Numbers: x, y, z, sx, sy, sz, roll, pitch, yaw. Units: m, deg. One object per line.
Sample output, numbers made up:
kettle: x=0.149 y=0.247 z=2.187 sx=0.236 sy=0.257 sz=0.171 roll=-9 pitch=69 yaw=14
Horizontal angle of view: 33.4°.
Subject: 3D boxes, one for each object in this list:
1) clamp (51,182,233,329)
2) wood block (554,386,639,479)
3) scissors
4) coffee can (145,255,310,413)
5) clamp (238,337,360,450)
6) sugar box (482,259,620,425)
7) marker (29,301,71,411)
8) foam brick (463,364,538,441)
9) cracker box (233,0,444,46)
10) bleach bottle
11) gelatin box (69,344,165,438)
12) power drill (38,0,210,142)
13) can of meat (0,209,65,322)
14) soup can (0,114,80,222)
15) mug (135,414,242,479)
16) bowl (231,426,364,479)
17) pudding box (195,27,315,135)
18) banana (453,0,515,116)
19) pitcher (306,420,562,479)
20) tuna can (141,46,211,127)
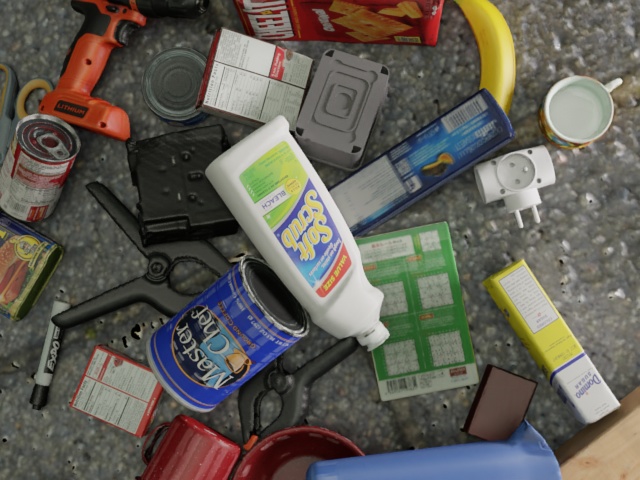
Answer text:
clamp: x=-0.180 y=0.023 z=1.166 sx=0.210 sy=0.036 sz=0.164 roll=5 pitch=80 yaw=0
wood block: x=0.338 y=0.207 z=1.094 sx=0.206 sy=0.091 sz=0.090 roll=-38 pitch=85 yaw=0
scissors: x=-0.342 y=-0.100 z=1.196 sx=0.096 sy=0.016 sz=0.202 roll=-3 pitch=86 yaw=3
coffee can: x=-0.095 y=0.098 z=1.102 sx=0.140 sy=0.102 sz=0.103 roll=-40 pitch=84 yaw=18
clamp: x=-0.029 y=0.150 z=1.142 sx=0.120 sy=0.039 sz=0.171 roll=15 pitch=89 yaw=24
sugar box: x=0.236 y=0.105 z=1.106 sx=0.048 sy=0.093 sz=0.176 roll=-31 pitch=84 yaw=1
marker: x=-0.298 y=0.127 z=1.174 sx=0.020 sy=0.020 sz=0.121 roll=13 pitch=87 yaw=4
foam brick: x=0.189 y=0.176 z=1.124 sx=0.051 sy=0.053 sz=0.078 roll=22 pitch=88 yaw=4
cracker box: x=0.021 y=-0.256 z=1.112 sx=0.213 sy=0.164 sz=0.072 roll=2 pitch=84 yaw=3
bleach bottle: x=-0.007 y=0.001 z=1.101 sx=0.102 sy=0.068 sz=0.251 roll=-37 pitch=92 yaw=-17
gelatin box: x=-0.217 y=0.164 z=1.162 sx=0.089 sy=0.030 sz=0.073 roll=23 pitch=89 yaw=5
power drill: x=-0.217 y=-0.205 z=1.153 sx=0.185 sy=0.057 sz=0.187 roll=16 pitch=86 yaw=29
can of meat: x=-0.341 y=0.028 z=1.167 sx=0.084 sy=0.057 sz=0.102 roll=30 pitch=88 yaw=3
soup can: x=-0.303 y=-0.075 z=1.140 sx=0.068 sy=0.068 sz=0.102 roll=38 pitch=131 yaw=5
mug: x=-0.143 y=0.233 z=1.130 sx=0.117 sy=0.093 sz=0.081 roll=22 pitch=80 yaw=41
bowl: x=-0.014 y=0.275 z=1.127 sx=0.162 sy=0.055 sz=0.162 roll=0 pitch=86 yaw=3
pudding box: x=-0.070 y=-0.170 z=1.156 sx=0.113 sy=0.039 sz=0.090 roll=15 pitch=88 yaw=-16
banana: x=0.179 y=-0.182 z=1.163 sx=0.070 sy=0.037 sz=0.198 roll=-8 pitch=84 yaw=21
pitcher: x=0.110 y=0.274 z=1.041 sx=0.242 sy=0.145 sz=0.149 roll=-3 pitch=52 yaw=-3
tuna can: x=-0.154 y=-0.170 z=1.181 sx=0.086 sy=0.034 sz=0.086 roll=0 pitch=86 yaw=4
